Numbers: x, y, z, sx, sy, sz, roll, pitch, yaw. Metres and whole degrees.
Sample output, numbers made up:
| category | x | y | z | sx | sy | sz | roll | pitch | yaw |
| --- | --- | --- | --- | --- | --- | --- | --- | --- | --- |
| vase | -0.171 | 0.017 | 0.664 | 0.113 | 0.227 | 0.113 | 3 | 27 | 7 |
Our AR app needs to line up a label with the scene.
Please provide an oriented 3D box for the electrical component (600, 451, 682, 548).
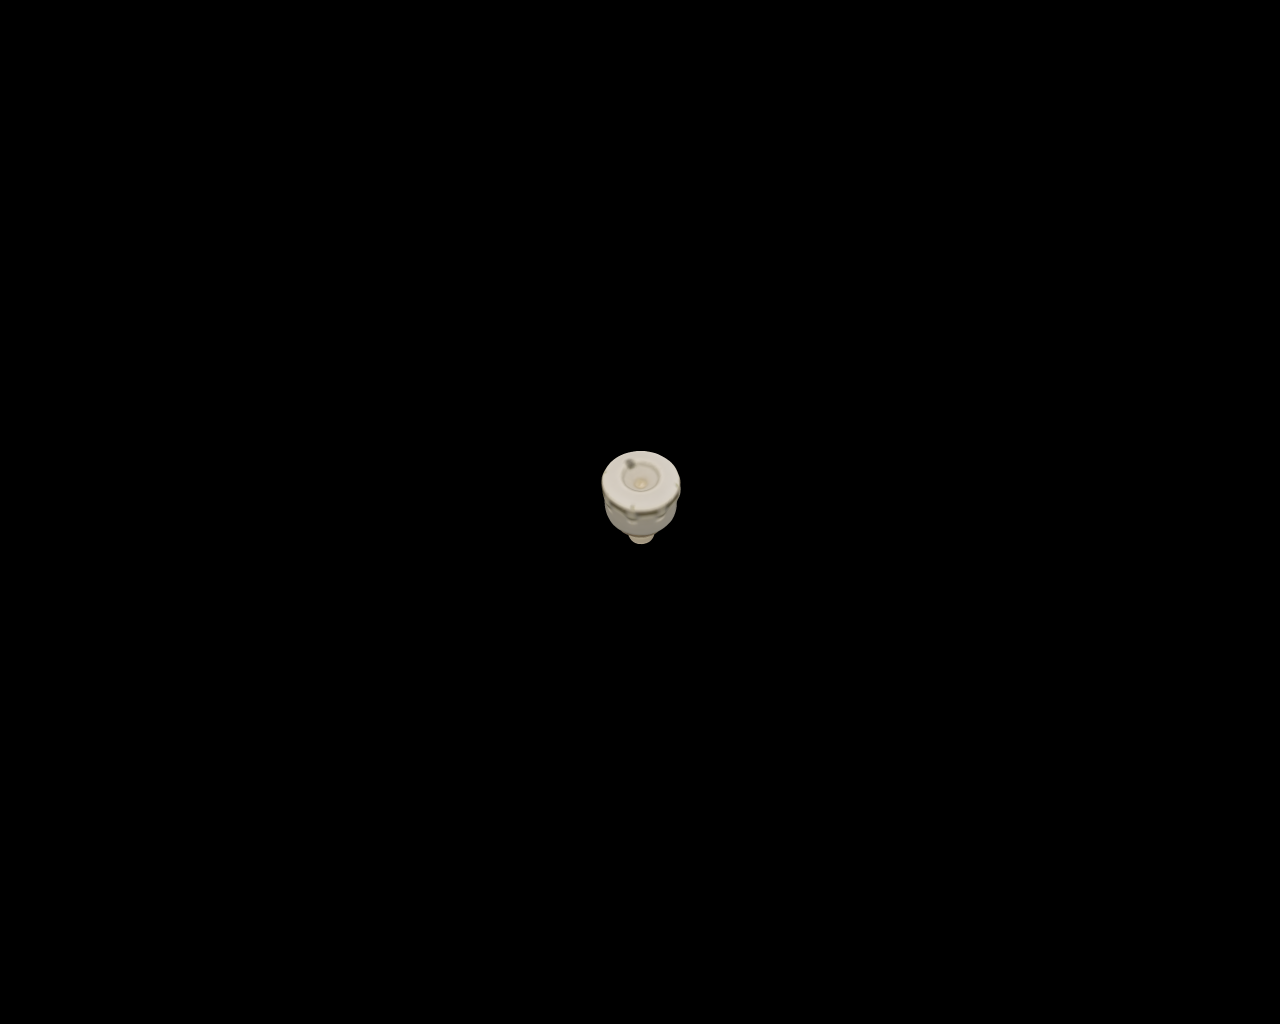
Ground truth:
| category | x | y | z | sx | sy | sz | roll | pitch | yaw |
| --- | --- | --- | --- | --- | --- | --- | --- | --- | --- |
| electrical component | 0.001 | -0.003 | 0.650 | 0.048 | 0.048 | 0.062 | 0 | -37 | 0 |
